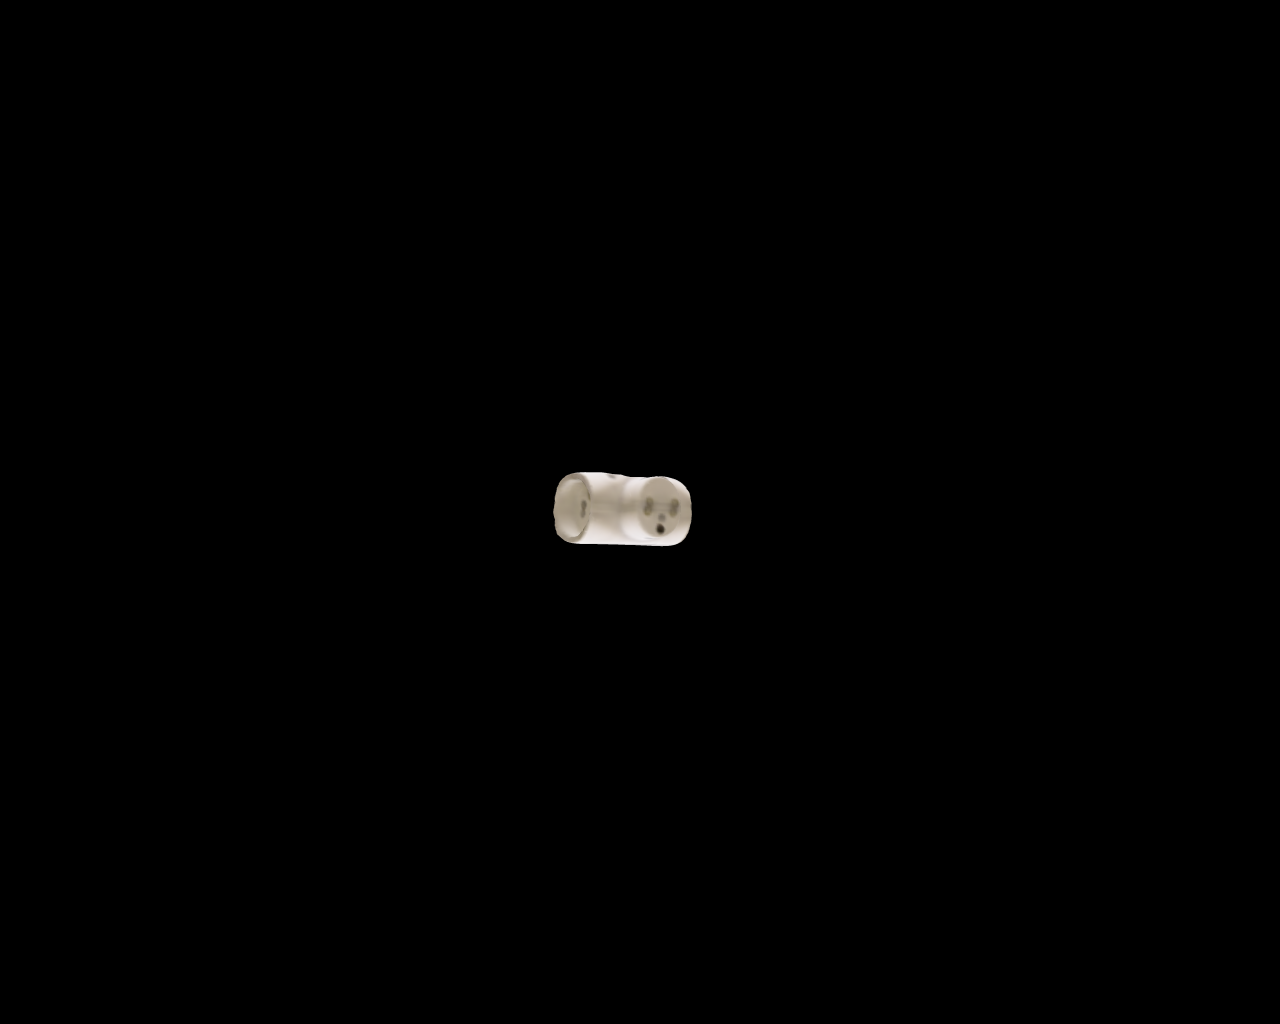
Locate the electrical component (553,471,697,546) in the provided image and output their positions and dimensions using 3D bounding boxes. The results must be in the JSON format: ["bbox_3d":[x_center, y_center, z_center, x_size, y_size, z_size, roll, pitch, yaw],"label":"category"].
[{"bbox_3d":[0.001,-0.003,0.650,0.077,0.044,0.079,3,-5,-37],"label":"electrical component"}]
